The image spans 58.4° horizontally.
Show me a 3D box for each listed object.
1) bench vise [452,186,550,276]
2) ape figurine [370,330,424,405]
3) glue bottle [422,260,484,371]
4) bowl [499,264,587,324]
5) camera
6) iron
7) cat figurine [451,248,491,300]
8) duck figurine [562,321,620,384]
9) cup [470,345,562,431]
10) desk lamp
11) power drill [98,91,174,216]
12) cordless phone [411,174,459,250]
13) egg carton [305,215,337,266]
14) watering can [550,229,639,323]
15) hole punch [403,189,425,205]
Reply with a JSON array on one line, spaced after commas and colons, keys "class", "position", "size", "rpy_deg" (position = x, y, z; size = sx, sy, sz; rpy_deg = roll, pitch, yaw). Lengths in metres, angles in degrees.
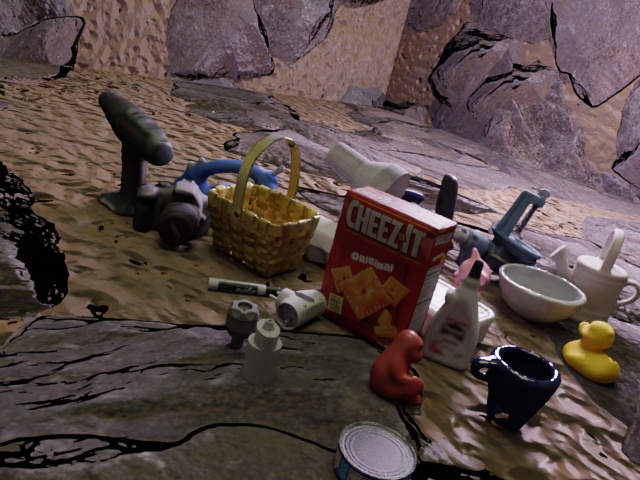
[{"class": "bench vise", "position": [0.396, -0.011, 1.213], "size": [0.208, 0.220, 0.121], "rpy_deg": [2, 24, -29]}, {"class": "ape figurine", "position": [0.110, 0.163, 0.759], "size": [0.076, 0.092, 0.078], "rpy_deg": [15, 21, 3]}, {"class": "glue bottle", "position": [0.208, 0.107, 0.852], "size": [0.078, 0.173, 0.037], "rpy_deg": [18, 21, 12]}, {"class": "bowl", "position": [0.419, 0.114, 1.111], "size": [0.167, 0.075, 0.167], "rpy_deg": [12, 21, -4]}, {"class": "camera", "position": [-0.273, -0.053, 1.056], "size": [0.143, 0.101, 0.136], "rpy_deg": [10, 21, -10]}, {"class": "iron", "position": [-0.198, -0.107, 1.185], "size": [0.259, 0.141, 0.118], "rpy_deg": [9, 21, -13]}, {"class": "cat figurine", "position": [0.286, 0.069, 1.080], "size": [0.067, 0.118, 0.128], "rpy_deg": [18, 21, 11]}, {"class": "duck figurine", "position": [0.460, 0.179, 0.952], "size": [0.078, 0.086, 0.104], "rpy_deg": [7, 22, -18]}, {"class": "cup", "position": [0.243, 0.198, 0.750], "size": [0.118, 0.095, 0.091], "rpy_deg": [10, 21, -11]}, {"class": "desk lamp", "position": [0.067, -0.083, 1.194], "size": [0.202, 0.213, 0.118], "rpy_deg": [25, 23, 26]}, {"class": "power drill", "position": [-0.376, -0.164, 1.121], "size": [0.228, 0.208, 0.076], "rpy_deg": [28, 25, 33]}, {"class": "cordless phone", "position": [0.270, -0.075, 1.347], "size": [0.094, 0.185, 0.147], "rpy_deg": [3, 23, -26]}, {"class": "egg carton", "position": [0.010, 0.004, 1.137], "size": [0.150, 0.069, 0.107], "rpy_deg": [25, 23, 26]}, {"class": "watering can", "position": [0.554, 0.066, 1.152], "size": [0.173, 0.194, 0.101], "rpy_deg": [13, 21, -2]}, {"class": "hole punch", "position": [0.209, -0.103, 1.512], "size": [0.109, 0.091, 0.101], "rpy_deg": [11, 21, -9]}]
